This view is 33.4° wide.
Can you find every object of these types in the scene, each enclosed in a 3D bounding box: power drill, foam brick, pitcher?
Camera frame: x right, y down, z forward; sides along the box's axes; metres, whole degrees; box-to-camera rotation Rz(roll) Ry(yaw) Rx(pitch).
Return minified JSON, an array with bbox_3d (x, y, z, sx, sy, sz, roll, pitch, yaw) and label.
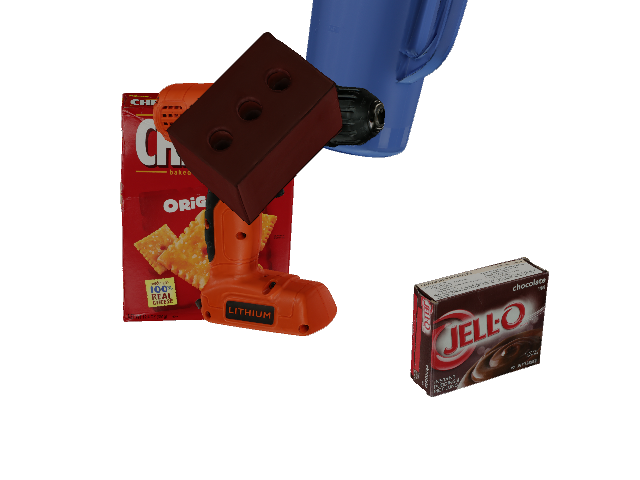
[{"bbox_3d":[-0.033,-0.027,0.788,0.185,0.188,0.057,6,19,30],"label":"power drill"},{"bbox_3d":[-0.033,-0.059,0.568,0.053,0.078,0.051,39,-11,17],"label":"foam brick"},{"bbox_3d":[0.057,-0.203,0.994,0.145,0.243,0.149,11,17,3],"label":"pitcher"}]

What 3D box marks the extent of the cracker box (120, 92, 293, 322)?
[{"bbox_3d":[-0.110,-0.030,1.032,0.164,0.214,0.072,0,20,-10],"label":"cracker box"}]

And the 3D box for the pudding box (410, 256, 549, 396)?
[{"bbox_3d":[0.130,0.069,0.876,0.113,0.090,0.039,-14,31,-25],"label":"pudding box"}]
